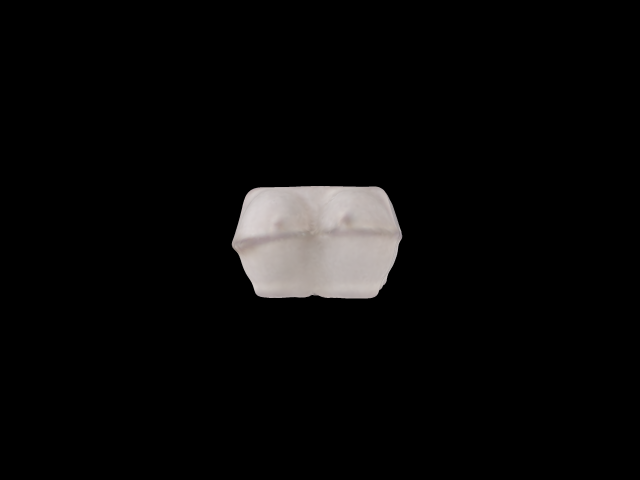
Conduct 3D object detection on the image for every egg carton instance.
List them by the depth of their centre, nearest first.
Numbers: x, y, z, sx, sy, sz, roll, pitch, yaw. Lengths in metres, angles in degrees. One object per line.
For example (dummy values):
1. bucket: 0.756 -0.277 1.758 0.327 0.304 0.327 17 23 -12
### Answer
1. egg carton: 0.004 0.001 0.400 0.107 0.069 0.150 0 0 8
